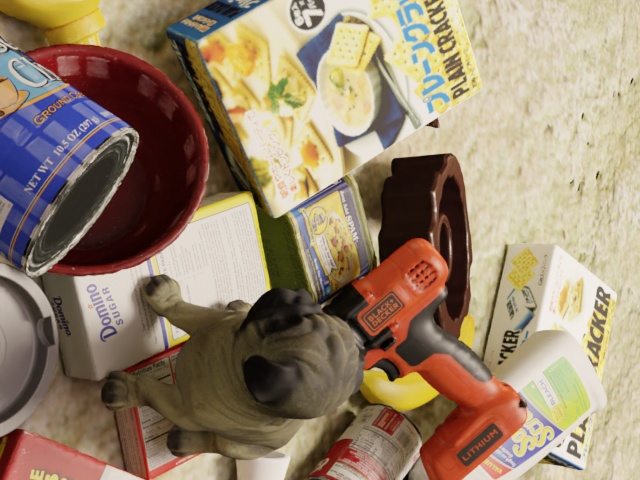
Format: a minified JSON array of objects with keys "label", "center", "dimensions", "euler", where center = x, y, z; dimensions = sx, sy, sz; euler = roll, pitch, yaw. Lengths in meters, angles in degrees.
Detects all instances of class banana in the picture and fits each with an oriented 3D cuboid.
[{"label":"banana","center":[0.097,0.124,1.032],"dimensions":[0.197,0.037,0.069],"euler":[-13,102,-48]}]

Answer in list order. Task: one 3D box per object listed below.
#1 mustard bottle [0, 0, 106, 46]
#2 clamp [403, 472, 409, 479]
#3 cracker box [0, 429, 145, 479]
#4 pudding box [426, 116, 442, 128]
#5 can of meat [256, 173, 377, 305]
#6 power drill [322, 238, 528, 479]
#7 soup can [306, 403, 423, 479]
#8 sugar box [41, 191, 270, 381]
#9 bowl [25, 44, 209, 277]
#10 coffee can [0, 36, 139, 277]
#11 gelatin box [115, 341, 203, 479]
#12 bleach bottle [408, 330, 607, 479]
[{"label":"mustard bottle","center":[-0.187,-0.201,0.687],"dimensions":[0.096,0.058,0.191],"euler":[-42,121,-40]},{"label":"clamp","center":[0.045,0.299,0.973],"dimensions":[0.171,0.039,0.120],"euler":[-40,115,-35]},{"label":"cracker box","center":[-0.162,0.233,0.710],"dimensions":[0.213,0.072,0.164],"euler":[36,63,-42]},{"label":"pudding box","center":[0.101,-0.171,1.006],"dimensions":[0.113,0.039,0.090],"euler":[65,39,-65]},{"label":"can of meat","center":[-0.006,0.001,0.899],"dimensions":[0.083,0.058,0.102],"euler":[-32,114,-42]},{"label":"power drill","center":[0.068,0.118,0.886],"dimensions":[0.184,0.057,0.187],"euler":[-40,107,1]},{"label":"soup can","center":[0.039,0.201,0.942],"dimensions":[0.102,0.069,0.068],"euler":[-45,122,-39]},{"label":"sugar box","center":[-0.115,0.029,0.782],"dimensions":[0.175,0.048,0.093],"euler":[-21,105,-43]},{"label":"bowl","center":[-0.155,-0.044,0.692],"dimensions":[0.162,0.055,0.162],"euler":[5,68,-12]},{"label":"coffee can","center":[-0.189,-0.060,0.603],"dimensions":[0.140,0.103,0.102],"euler":[35,56,2]},{"label":"gelatin box","center":[-0.116,0.123,0.793],"dimensions":[0.073,0.030,0.089],"euler":[-20,105,-46]},{"label":"bleach bottle","center":[0.170,0.193,1.023],"dimensions":[0.250,0.068,0.102],"euler":[-37,105,-31]}]
